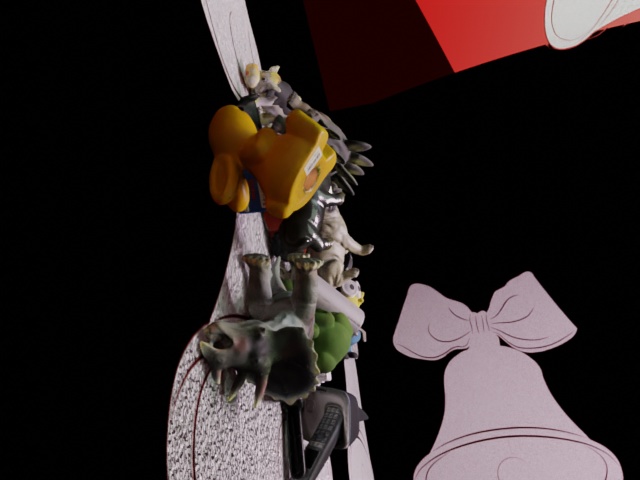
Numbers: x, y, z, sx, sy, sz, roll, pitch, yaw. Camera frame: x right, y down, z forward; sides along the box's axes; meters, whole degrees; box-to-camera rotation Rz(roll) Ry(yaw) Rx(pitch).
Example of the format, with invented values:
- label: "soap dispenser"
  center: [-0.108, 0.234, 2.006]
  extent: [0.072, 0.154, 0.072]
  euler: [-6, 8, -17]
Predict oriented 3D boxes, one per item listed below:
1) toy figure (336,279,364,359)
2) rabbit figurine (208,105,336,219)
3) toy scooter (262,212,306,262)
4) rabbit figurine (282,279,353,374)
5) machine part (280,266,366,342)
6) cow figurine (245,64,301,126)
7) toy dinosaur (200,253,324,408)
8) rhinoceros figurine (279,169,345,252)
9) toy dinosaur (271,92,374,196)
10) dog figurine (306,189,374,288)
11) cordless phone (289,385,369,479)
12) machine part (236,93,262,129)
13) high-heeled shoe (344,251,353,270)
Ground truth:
- label: "toy figure"
  center: [0.044, 0.166, 1.164]
  extent: [0.082, 0.089, 0.180]
  euler: [38, 53, -71]
- label: "rabbit figurine"
  center: [-0.085, -0.111, 0.737]
  extent: [0.162, 0.173, 0.122]
  euler: [-57, 167, 3]
- label: "toy scooter"
  center: [-0.071, -0.053, 1.051]
  extent: [0.135, 0.075, 0.183]
  euler: [-86, 160, -66]
- label: "rabbit figurine"
  center: [-0.037, 0.154, 0.956]
  extent: [0.170, 0.121, 0.159]
  euler: [54, 16, -5]
- label: "machine part"
  center: [0.004, 0.123, 1.060]
  extent: [0.243, 0.079, 0.079]
  euler: [38, 24, -18]
- label: "cow figurine"
  center: [-0.093, -0.295, 1.084]
  extent: [0.167, 0.098, 0.068]
  euler: [60, 28, -73]
- label: "toy dinosaur"
  center: [-0.057, 0.114, 0.781]
  extent: [0.405, 0.131, 0.192]
  euler: [18, 76, -88]
- label: "rhinoceros figurine"
  center: [-0.023, -0.070, 0.828]
  extent: [0.112, 0.073, 0.190]
  euler: [27, 66, -46]
- label: "toy dinosaur"
  center: [0.005, -0.173, 1.106]
  extent: [0.105, 0.199, 0.471]
  euler: [-57, 176, -3]
- label: "dog figurine"
  center: [-0.004, -0.005, 1.106]
  extent: [0.190, 0.121, 0.172]
  euler: [51, 53, -26]
- label: "cordless phone"
  center: [-0.013, 0.353, 0.950]
  extent: [0.088, 0.147, 0.184]
  euler: [53, 54, -21]
- label: "machine part"
  center: [-0.119, -0.203, 0.999]
  extent: [0.084, 0.039, 0.138]
  euler: [-79, 162, -48]
- label: "high-heeled shoe"
  center: [0.041, 0.099, 1.320]
  extent: [0.249, 0.086, 0.145]
  euler: [-134, -152, -75]
